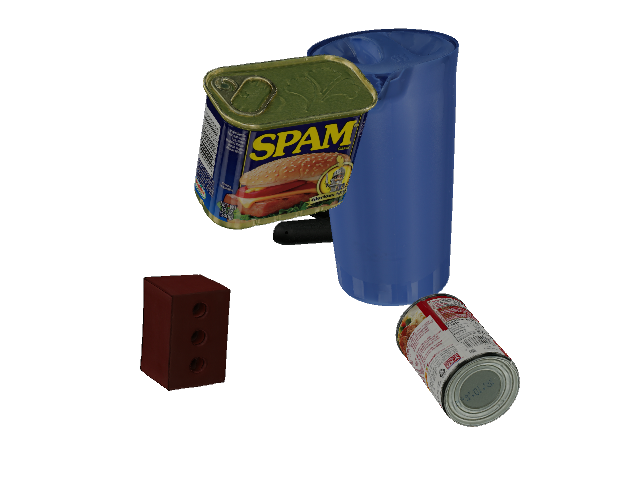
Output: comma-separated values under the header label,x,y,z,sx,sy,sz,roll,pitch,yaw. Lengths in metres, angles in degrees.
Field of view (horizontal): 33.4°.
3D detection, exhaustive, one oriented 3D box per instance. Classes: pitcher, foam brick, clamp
label,x,y,z,sx,sy,sz,roll,pitch,yaw
pitcher,0.065,-0.072,0.994,0.149,0.243,0.145,-20,30,-29
foam brick,-0.106,0.070,0.836,0.052,0.078,0.051,-4,14,-34
clamp,0.034,-0.015,1.210,0.210,0.036,0.164,14,22,-5

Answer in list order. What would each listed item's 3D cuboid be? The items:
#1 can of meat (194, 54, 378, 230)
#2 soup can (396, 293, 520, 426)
label,x,y,z,sx,sy,sz,roll,pitch,yaw
can of meat,-0.024,-0.059,0.650,0.101,0.084,0.057,-12,48,-27
soup can,0.111,0.096,0.869,0.068,0.068,0.102,0,25,-19
